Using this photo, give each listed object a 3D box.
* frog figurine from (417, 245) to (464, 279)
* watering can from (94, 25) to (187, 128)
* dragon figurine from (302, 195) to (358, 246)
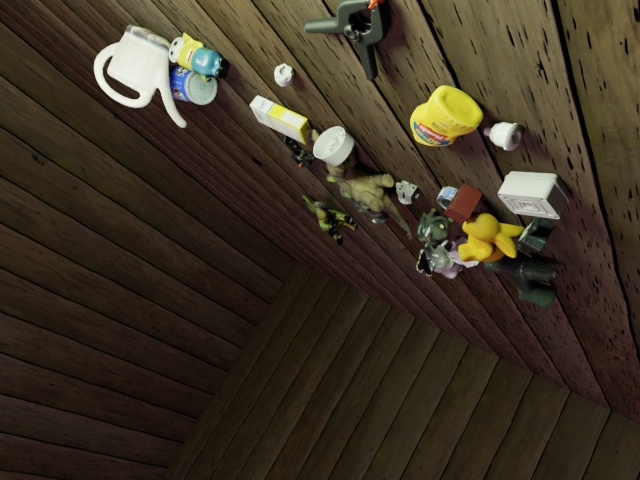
[{"bbox_3d":[0.421,0.071,1.749,0.160,0.124,0.136,-2,168,-17],"label":"frog figurine"},{"bbox_3d":[-0.482,-0.471,1.457,0.349,0.223,0.104,28,-174,11],"label":"watering can"},{"bbox_3d":[0.006,-0.105,2.080,0.246,0.123,0.403,34,172,37],"label":"dragon figurine"}]
